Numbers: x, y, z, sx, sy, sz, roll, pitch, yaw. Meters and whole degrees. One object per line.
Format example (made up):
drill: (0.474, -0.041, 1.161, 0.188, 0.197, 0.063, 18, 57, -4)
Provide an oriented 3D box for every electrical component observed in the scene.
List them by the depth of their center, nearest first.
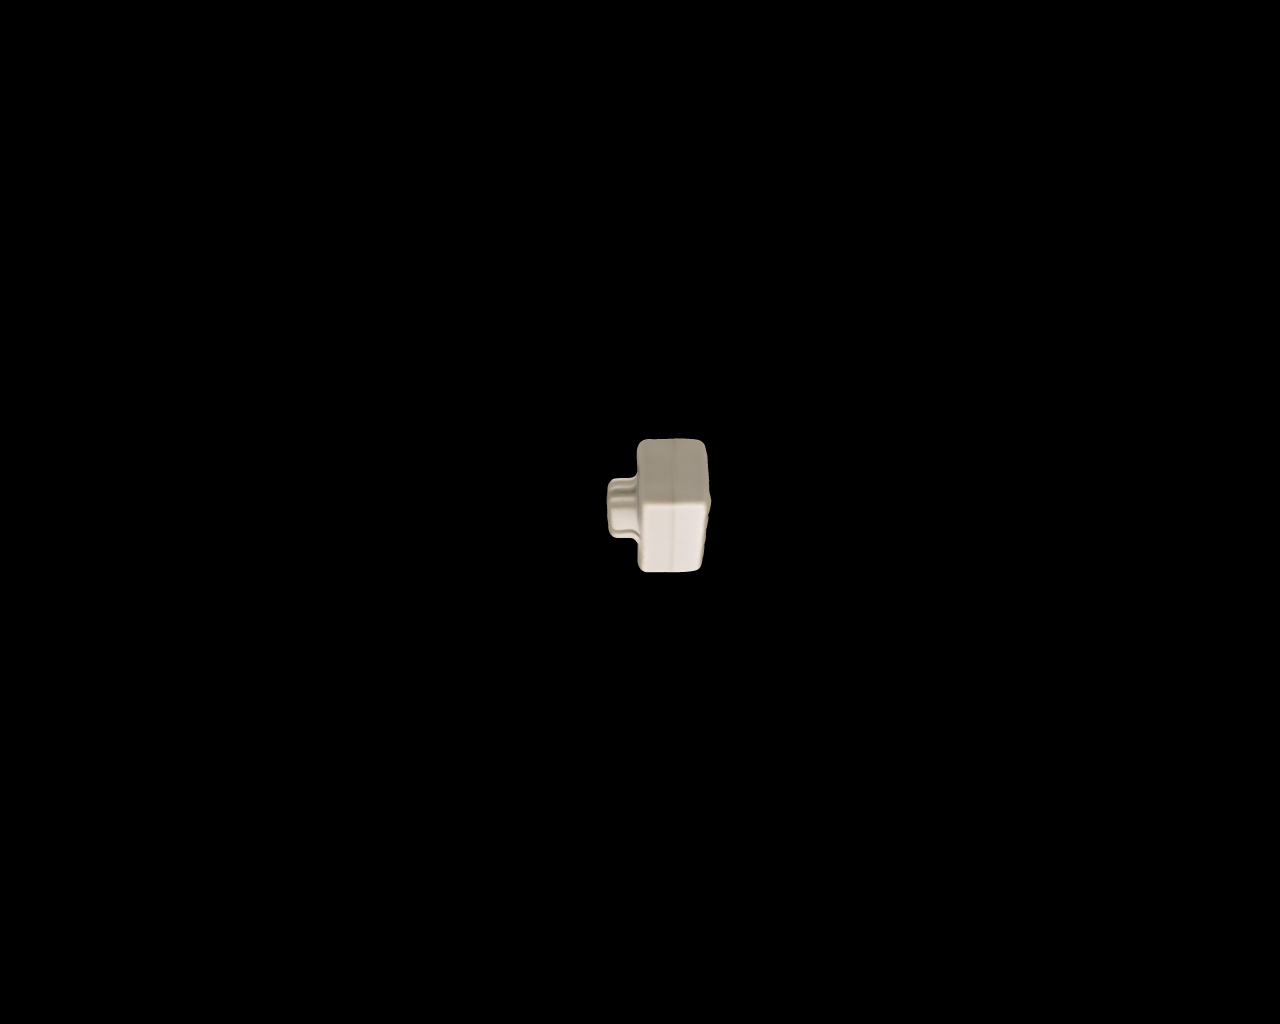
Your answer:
electrical component: (0.001, -0.003, 0.650, 0.076, 0.047, 0.083, 0, -32, 0)
